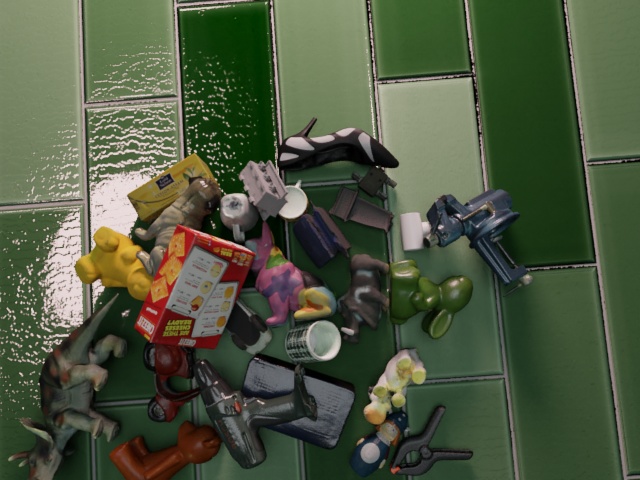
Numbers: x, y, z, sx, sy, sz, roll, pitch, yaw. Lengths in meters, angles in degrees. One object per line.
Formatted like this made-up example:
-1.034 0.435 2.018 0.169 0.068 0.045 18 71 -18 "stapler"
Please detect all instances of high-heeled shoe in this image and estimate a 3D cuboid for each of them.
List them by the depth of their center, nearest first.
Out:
0.033 -0.170 1.153 0.249 0.086 0.145 28 79 14 "high-heeled shoe"

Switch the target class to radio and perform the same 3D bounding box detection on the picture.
-0.051 0.332 1.114 0.230 0.073 0.131 17 86 5 "radio"

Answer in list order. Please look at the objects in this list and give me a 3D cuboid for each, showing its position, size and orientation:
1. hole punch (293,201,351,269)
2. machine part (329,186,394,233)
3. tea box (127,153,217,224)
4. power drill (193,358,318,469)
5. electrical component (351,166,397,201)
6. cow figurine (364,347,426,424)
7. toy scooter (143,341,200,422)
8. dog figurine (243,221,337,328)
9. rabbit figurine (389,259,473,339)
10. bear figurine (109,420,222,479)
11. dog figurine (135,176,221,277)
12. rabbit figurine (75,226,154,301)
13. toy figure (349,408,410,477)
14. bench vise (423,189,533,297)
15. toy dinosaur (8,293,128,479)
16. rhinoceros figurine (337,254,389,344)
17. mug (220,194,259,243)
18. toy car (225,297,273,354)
-0.002 -0.003 1.129 0.092 0.116 0.142 -32 84 6 "hole punch"
0.096 -0.062 1.167 0.139 0.039 0.084 25 80 5 "machine part"
-0.311 -0.105 1.151 0.170 0.098 0.068 -32 84 -3 "tea box"
-0.120 0.309 1.043 0.207 0.086 0.232 -21 85 -3 "power drill"
0.118 -0.131 1.180 0.094 0.021 0.063 36 86 6 "electrical component"
0.148 0.297 1.110 0.068 0.098 0.167 36 105 -1 "cow figurine"
-0.294 0.285 1.123 0.135 0.075 0.183 -5 87 1 "toy scooter"
-0.072 0.067 1.125 0.192 0.108 0.219 -12 82 1 "dog figurine"
0.229 0.121 1.103 0.170 0.121 0.159 -1 91 4 "rabbit figurine"
-0.299 0.420 1.088 0.196 0.120 0.132 -37 81 -4 "bear figurine"
-0.264 -0.016 1.069 0.190 0.121 0.172 -40 63 22 "dog figurine"
-0.389 0.072 1.106 0.173 0.162 0.122 31 84 26 "rabbit figurine"
0.127 0.416 1.108 0.064 0.058 0.154 42 85 -7 "toy figure"
0.335 0.001 1.097 0.224 0.128 0.241 -23 71 -29 "bench vise"
-0.506 0.295 1.087 0.192 0.131 0.404 8 88 5 "toy dinosaur"
0.090 0.124 1.130 0.112 0.073 0.190 8 84 1 "rhinoceros figurine"
-0.178 -0.050 1.137 0.081 0.107 0.109 2 82 3 "mug"
-0.187 0.155 1.143 0.073 0.056 0.202 -45 84 3 "toy car"
